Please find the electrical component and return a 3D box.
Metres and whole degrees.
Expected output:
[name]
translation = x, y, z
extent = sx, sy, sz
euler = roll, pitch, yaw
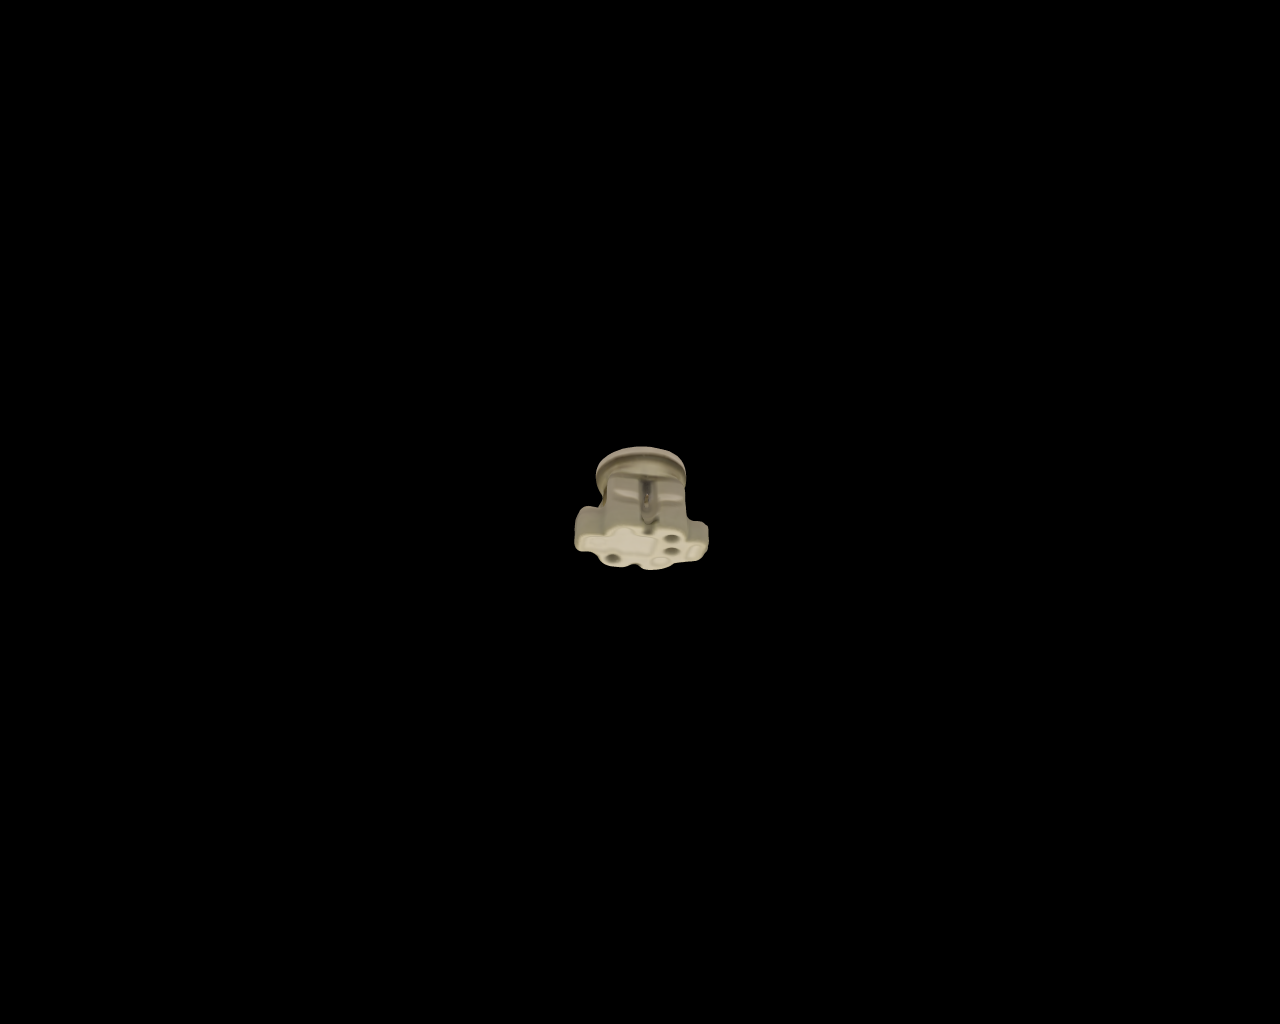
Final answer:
[electrical component]
translation = 0.001, -0.003, 0.650
extent = 0.078, 0.057, 0.058
euler = 6, -32, -9
